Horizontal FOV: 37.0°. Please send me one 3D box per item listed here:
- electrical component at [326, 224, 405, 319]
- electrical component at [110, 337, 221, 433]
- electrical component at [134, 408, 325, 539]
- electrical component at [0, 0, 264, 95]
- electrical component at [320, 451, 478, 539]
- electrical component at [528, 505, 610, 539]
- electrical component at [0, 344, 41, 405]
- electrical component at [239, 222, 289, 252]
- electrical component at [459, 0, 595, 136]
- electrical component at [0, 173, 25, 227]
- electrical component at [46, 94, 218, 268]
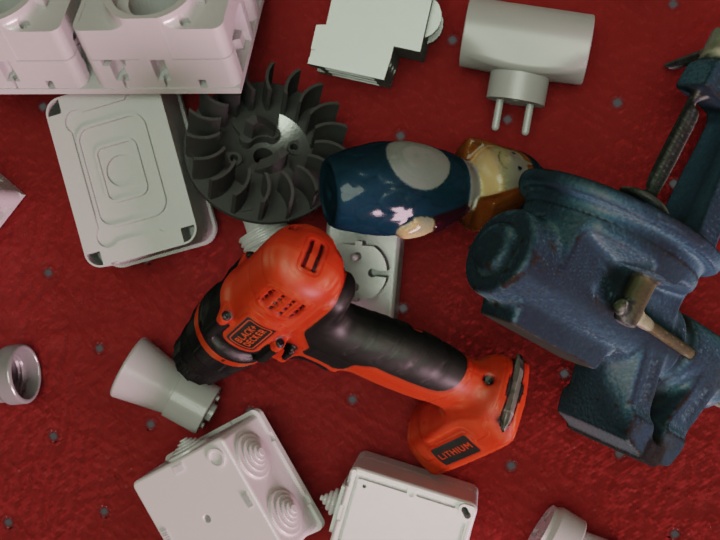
[{"bbox_3d":[0.000,0.000,0.670,0.047,0.076,0.083,5,94,7],"label":"electrical component"},{"bbox_3d":[-0.125,0.079,0.708,0.065,0.044,0.044,29,96,0],"label":"electrical component"},{"bbox_3d":[-0.086,0.149,0.688,0.100,0.048,0.099,-30,89,29],"label":"electrical component"},{"bbox_3d":[-0.159,-0.167,0.657,0.186,0.060,0.105,1,56,10],"label":"electrical component"},{"bbox_3d":[0.022,0.156,0.683,0.096,0.061,0.061,16,95,6],"label":"electrical component"},{"bbox_3d":[0.136,0.180,0.679,0.055,0.045,0.045,31,96,5],"label":"electrical component"},{"bbox_3d":[-0.245,0.072,0.723,0.046,0.040,0.040,-7,92,13],"label":"electrical component"},{"bbox_3d":[-0.058,-0.016,0.693,0.043,0.043,0.062,-28,89,7],"label":"electrical component"},{"bbox_3d":[0.100,-0.124,0.668,0.077,0.044,0.079,10,94,6],"label":"electrical component"},{"bbox_3d":[-0.312,-0.021,0.714,0.089,0.062,0.150,40,97,3],"label":"electrical component"},{"bbox_3d":[-0.145,-0.063,0.694,0.078,0.057,0.113,-15,91,7],"label":"electrical component"}]
